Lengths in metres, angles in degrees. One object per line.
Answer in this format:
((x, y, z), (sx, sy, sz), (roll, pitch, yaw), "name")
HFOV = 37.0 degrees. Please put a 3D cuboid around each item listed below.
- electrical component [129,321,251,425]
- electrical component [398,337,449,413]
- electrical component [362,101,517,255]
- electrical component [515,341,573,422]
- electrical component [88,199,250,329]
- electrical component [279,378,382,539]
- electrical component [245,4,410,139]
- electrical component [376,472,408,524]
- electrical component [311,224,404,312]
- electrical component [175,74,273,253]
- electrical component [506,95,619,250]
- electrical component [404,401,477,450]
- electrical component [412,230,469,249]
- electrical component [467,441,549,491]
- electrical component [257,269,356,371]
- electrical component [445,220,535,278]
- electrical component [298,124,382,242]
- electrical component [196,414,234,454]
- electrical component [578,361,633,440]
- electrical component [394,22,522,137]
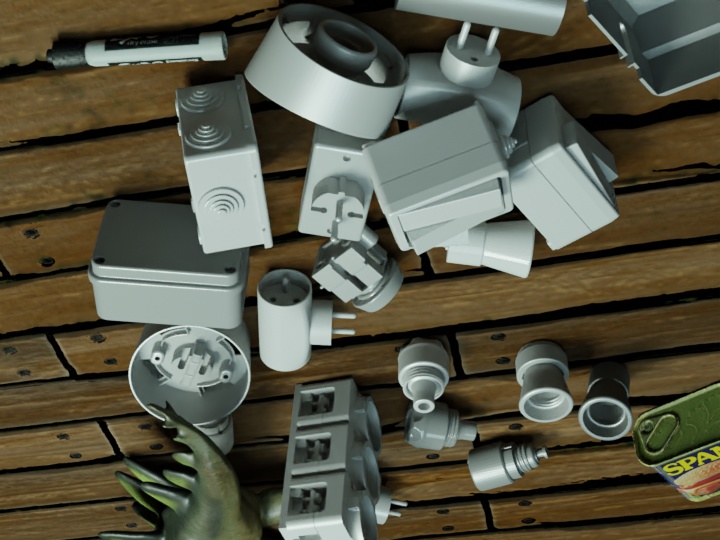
((-0.139, 0.074, 0.894), (0.099, 0.064, 0.099), (1, 134, 1), "electrical component")
((0.053, 0.090, 0.903), (0.043, 0.062, 0.043), (1, 134, 1), "electrical component")
((0.058, -0.058, 0.686), (0.096, 0.061, 0.061), (-21, 156, 3), "electrical component")
((0.155, 0.093, 0.906), (0.045, 0.055, 0.045), (1, 134, 2), "electrical component")
((-0.140, -0.006, 0.808), (0.113, 0.078, 0.057), (4, 137, -2), "electrical component")
((-0.020, 0.179, 0.930), (0.062, 0.150, 0.089), (-10, 132, 13), "electrical component")
((-0.020, -0.122, 0.681), (0.099, 0.099, 0.064), (20, 125, -16), "electrical component")
((0.006, 0.225, 1.047), (0.079, 0.043, 0.077), (14, 133, -11), "electrical component")
((0.000, 0.000, 0.831), (0.066, 0.048, 0.055), (-35, 116, 31), "electrical component")
((-0.093, -0.071, 0.731), (0.048, 0.099, 0.099), (-10, 134, -6), "electrical component")
((0.142, -0.065, 0.750), (0.061, 0.061, 0.096), (-29, 126, 27), "electrical component")
((0.073, 0.140, 0.963), (0.062, 0.043, 0.043), (9, 134, -8), "electrical component")
((0.054, -0.053, 0.761), (0.042, 0.081, 0.063), (-3, 111, 5), "electrical component")
((0.137, 0.178, 0.998), (0.078, 0.040, 0.040), (-19, 130, 19), "electrical component")
((-0.043, 0.042, 0.874), (0.079, 0.043, 0.077), (2, 134, -1), "electrical component")
((0.096, -0.020, 0.811), (0.065, 0.044, 0.044), (7, 134, 3), "electrical component")
((-0.015, -0.052, 0.759), (0.047, 0.075, 0.083), (9, 134, -6), "electrical component")
((-0.135, 0.136, 0.970), (0.040, 0.040, 0.078), (3, 134, 0), "electrical component")
((0.210, 0.107, 0.909), (0.044, 0.065, 0.044), (7, 120, 13), "electrical component")
((0.069, -0.127, 0.706), (0.077, 0.043, 0.079), (11, 134, -8), "electrical component")
